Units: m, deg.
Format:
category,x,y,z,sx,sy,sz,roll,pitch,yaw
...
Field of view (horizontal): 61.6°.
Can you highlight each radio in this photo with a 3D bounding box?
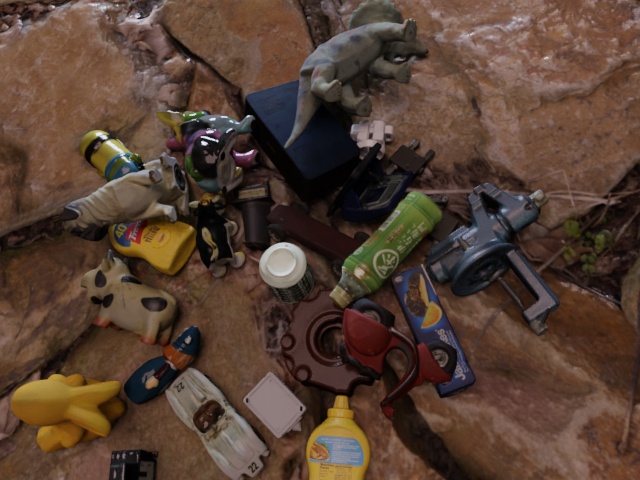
category,x,y,z,sx,sy,sz,roll,pitch,yaw
radio,-0.034,-0.192,1.004,0.131,0.073,0.230,-26,66,-22

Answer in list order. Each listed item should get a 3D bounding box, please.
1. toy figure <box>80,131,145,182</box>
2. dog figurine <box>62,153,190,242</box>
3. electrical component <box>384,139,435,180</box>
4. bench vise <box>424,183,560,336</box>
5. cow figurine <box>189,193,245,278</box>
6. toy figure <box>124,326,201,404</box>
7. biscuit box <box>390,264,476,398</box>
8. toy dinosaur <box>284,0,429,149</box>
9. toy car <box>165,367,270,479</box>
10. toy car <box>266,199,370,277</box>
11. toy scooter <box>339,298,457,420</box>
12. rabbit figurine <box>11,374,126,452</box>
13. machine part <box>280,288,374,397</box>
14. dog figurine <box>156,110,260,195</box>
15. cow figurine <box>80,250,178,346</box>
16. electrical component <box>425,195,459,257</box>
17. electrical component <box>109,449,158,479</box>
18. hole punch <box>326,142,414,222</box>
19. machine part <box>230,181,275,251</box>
category,x,y,z,sx,sy,sz,roll,pitch,yaw
toy figure,-0.393,-0.147,1.050,0.082,0.089,0.180,-41,65,-17
dog figurine,-0.345,-0.075,0.961,0.191,0.172,0.121,-13,100,9
electrical component,0.165,-0.143,0.995,0.063,0.021,0.094,40,78,21
bench vise,0.293,0.034,0.838,0.224,0.128,0.241,-30,56,1
cow figurine,-0.195,-0.025,0.963,0.068,0.098,0.167,-21,66,7
toy figure,-0.255,0.206,0.896,0.154,0.057,0.064,-41,45,-5
biscuit box,0.176,0.143,0.852,0.059,0.062,0.203,-22,66,1
toy dinosaur,0.045,-0.320,0.994,0.405,0.131,0.192,-35,42,-17
toy car,-0.163,0.289,0.849,0.073,0.056,0.202,-44,68,-10
toy car,-0.002,-0.003,0.946,0.202,0.053,0.089,26,58,19
toy scooter,0.097,0.178,0.789,0.184,0.075,0.135,29,81,17
rabbit figurine,-0.392,0.265,0.833,0.163,0.173,0.122,1,64,14
machine part,0.025,0.163,0.872,0.179,0.056,0.179,-3,67,6
dog figurine,-0.232,-0.179,1.014,0.219,0.108,0.191,15,47,25
cow figurine,-0.337,0.098,0.942,0.195,0.085,0.127,18,77,18
electrical component,0.194,-0.029,0.930,0.078,0.045,0.102,39,79,22
electrical component,-0.289,0.355,0.808,0.048,0.119,0.075,-7,69,6
hole punch,0.088,-0.087,0.930,0.092,0.115,0.142,36,57,-4
machine part,-0.121,-0.044,0.992,0.084,0.039,0.139,-9,64,-4
